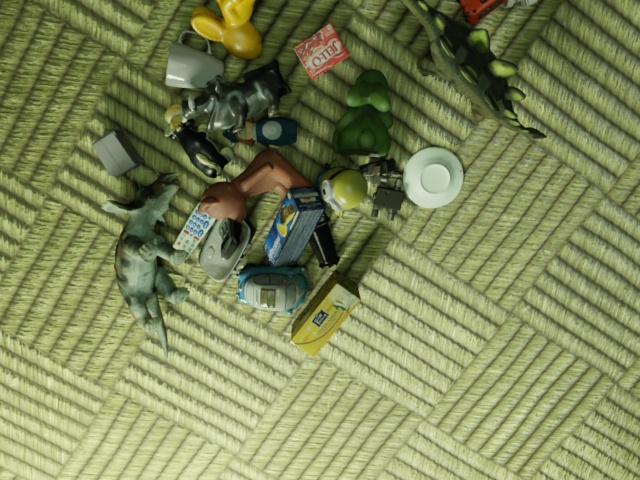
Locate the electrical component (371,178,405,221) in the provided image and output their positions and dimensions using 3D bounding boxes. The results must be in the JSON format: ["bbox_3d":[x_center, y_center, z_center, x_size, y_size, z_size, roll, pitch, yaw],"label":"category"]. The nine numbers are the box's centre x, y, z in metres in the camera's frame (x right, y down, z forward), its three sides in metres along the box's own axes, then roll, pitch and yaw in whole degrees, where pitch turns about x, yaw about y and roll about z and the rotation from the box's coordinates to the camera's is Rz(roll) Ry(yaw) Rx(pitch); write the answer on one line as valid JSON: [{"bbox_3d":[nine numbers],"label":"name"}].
[{"bbox_3d":[0.145,-0.090,1.151,0.063,0.021,0.094,12,105,-4],"label":"electrical component"}]

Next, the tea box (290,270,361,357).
[{"bbox_3d":[0.011,0.159,1.176,0.068,0.098,0.169,37,103,-10],"label":"tea box"}]

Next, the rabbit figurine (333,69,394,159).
[{"bbox_3d":[0.086,-0.255,1.052,0.121,0.159,0.170,7,90,6],"label":"rabbit figurine"}]

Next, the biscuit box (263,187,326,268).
[{"bbox_3d":[-0.056,-0.021,1.084,0.063,0.059,0.202,-8,148,-29],"label":"biscuit box"}]

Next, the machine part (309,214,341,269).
[{"bbox_3d":[-0.002,-0.004,1.163,0.084,0.039,0.138,-26,103,-3],"label":"machine part"}]

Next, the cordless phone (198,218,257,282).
[{"bbox_3d":[-0.192,0.028,1.089,0.089,0.184,0.146,28,102,-14],"label":"cordless phone"}]

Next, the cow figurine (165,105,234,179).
[{"bbox_3d":[-0.252,-0.195,1.072,0.068,0.098,0.167,-41,103,15],"label":"cow figurine"}]

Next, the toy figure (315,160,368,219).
[{"bbox_3d":[0.039,-0.110,1.061,0.082,0.180,0.089,43,97,-14],"label":"toy figure"}]

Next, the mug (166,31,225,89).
[{"bbox_3d":[-0.239,-0.344,1.046,0.107,0.081,0.109,10,99,-16],"label":"mug"}]

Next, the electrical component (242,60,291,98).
[{"bbox_3d":[-0.123,-0.301,1.071,0.119,0.048,0.074,-27,104,6],"label":"electrical component"}]

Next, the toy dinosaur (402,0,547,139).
[{"bbox_3d":[0.265,-0.338,0.997,0.471,0.199,0.105,38,98,-13],"label":"toy dinosaur"}]

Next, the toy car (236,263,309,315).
[{"bbox_3d":[-0.103,0.106,1.156,0.162,0.103,0.109,4,104,-5],"label":"toy car"}]

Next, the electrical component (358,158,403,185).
[{"bbox_3d":[0.125,-0.139,1.102,0.078,0.102,0.045,-9,100,24],"label":"electrical component"}]

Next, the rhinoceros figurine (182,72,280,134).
[{"bbox_3d":[-0.166,-0.260,1.017,0.190,0.073,0.112,-18,104,0],"label":"rhinoceros figurine"}]

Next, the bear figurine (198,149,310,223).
[{"bbox_3d":[-0.138,-0.088,1.068,0.196,0.120,0.132,-43,97,-18],"label":"bear figurine"}]

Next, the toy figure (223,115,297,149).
[{"bbox_3d":[-0.123,-0.221,1.091,0.155,0.057,0.064,0,67,0],"label":"toy figure"}]

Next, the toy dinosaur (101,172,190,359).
[{"bbox_3d":[-0.372,0.055,1.124,0.131,0.192,0.404,-14,128,-43],"label":"toy dinosaur"}]

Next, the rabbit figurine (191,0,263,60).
[{"bbox_3d":[-0.160,-0.422,1.007,0.162,0.122,0.173,-12,125,-6],"label":"rabbit figurine"}]
